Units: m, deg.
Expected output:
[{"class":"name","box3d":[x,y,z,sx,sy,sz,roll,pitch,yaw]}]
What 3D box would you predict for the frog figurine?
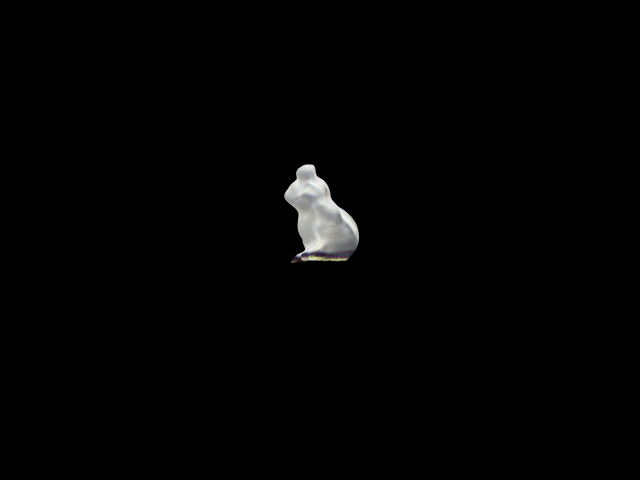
[{"class":"frog figurine","box3d":[0.003,-0.043,0.850,0.123,0.160,0.136,0,-6,0]}]
